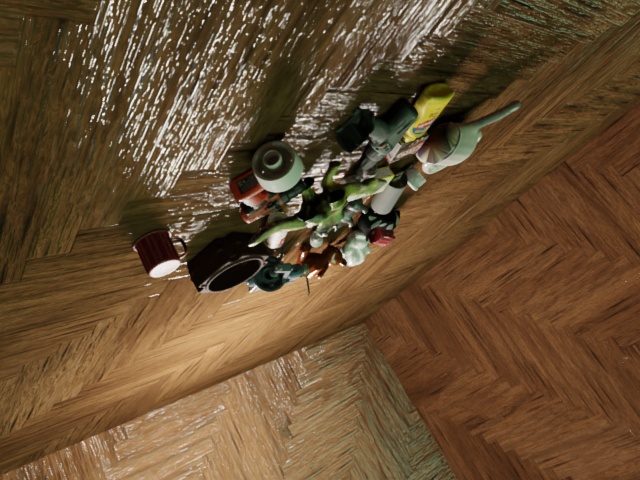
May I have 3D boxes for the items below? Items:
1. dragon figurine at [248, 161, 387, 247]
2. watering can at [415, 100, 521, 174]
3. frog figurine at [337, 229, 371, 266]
[{"bbox_3d":[0.004,-0.072,1.434,0.410,0.124,0.239,-34,-27,0],"label":"dragon figurine"},{"bbox_3d":[0.429,-0.314,1.558,0.225,0.105,0.342,-6,-30,-51],"label":"watering can"},{"bbox_3d":[0.144,0.028,1.986,0.137,0.125,0.157,7,-27,-35],"label":"frog figurine"}]
